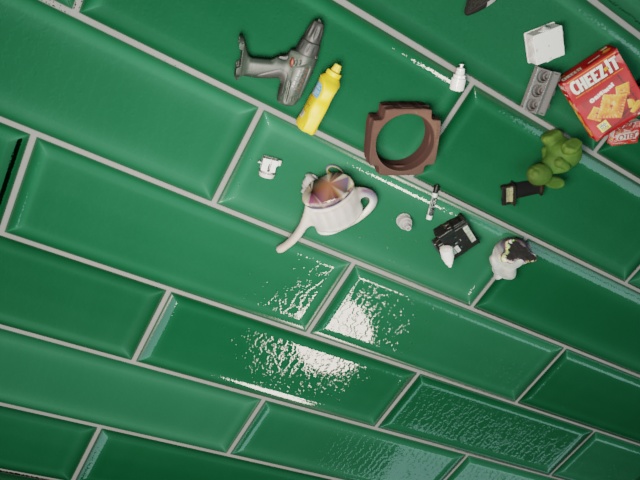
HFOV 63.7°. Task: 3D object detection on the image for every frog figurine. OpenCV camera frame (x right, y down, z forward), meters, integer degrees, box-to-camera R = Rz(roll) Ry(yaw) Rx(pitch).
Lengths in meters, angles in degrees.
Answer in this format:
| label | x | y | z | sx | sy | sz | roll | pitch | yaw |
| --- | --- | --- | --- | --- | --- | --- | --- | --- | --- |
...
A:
| label | x | y | z | sx | sy | sz | roll | pitch | yaw |
| --- | --- | --- | --- | --- | --- | --- | --- | --- | --- |
| frog figurine | 0.640 | 0.065 | 1.743 | 0.138 | 0.125 | 0.156 | -19 | 157 | -8 |

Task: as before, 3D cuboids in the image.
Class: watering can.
| label | x | y | z | sx | sy | sz | roll | pitch | yaw |
| --- | --- | --- | --- | --- | --- | --- | --- | --- | --- |
| watering can | 0.005 | -0.076 | 1.517 | 0.348 | 0.106 | 0.219 | -24 | 144 | 0 |
